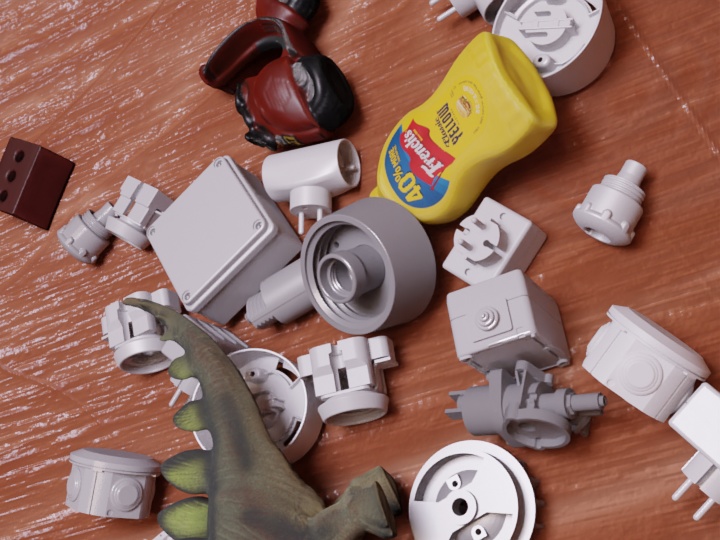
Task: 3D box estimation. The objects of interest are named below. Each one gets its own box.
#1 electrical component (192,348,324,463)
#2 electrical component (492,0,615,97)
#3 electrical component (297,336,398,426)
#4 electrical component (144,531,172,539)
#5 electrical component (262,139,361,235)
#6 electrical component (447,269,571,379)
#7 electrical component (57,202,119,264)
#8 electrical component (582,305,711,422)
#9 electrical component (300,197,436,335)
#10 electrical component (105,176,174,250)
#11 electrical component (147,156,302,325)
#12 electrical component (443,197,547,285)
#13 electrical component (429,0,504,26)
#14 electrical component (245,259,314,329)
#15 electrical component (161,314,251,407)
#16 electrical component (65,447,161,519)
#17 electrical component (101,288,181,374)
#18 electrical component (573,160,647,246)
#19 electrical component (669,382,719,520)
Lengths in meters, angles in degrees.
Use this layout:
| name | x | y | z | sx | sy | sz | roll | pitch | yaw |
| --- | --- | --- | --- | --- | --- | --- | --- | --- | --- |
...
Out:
| name | x | y | z | sx | sy | sz | roll | pitch | yaw |
| --- | --- | --- | --- | --- | --- | --- | --- | --- | --- |
| electrical component | -0.083 | 0.117 | 0.897 | 0.099 | 0.064 | 0.099 | -9 | 71 | 28 |
| electrical component | 0.154 | -0.190 | 0.857 | 0.099 | 0.064 | 0.099 | -9 | 71 | 27 |
| electrical component | -0.008 | 0.091 | 0.867 | 0.078 | 0.058 | 0.057 | -15 | 68 | 14 |
| electrical component | -0.165 | 0.261 | 0.900 | 0.121 | 0.079 | 0.063 | -40 | 38 | 13 |
| electrical component | -0.043 | -0.070 | 0.944 | 0.077 | 0.043 | 0.079 | -9 | 71 | 27 |
| electrical component | 0.107 | 0.038 | 0.795 | 0.062 | 0.096 | 0.061 | -21 | 62 | 23 |
| electrical component | -0.263 | -0.040 | 1.060 | 0.062 | 0.048 | 0.048 | -45 | 59 | 2 |
| electrical component | 0.197 | 0.064 | 0.748 | 0.080 | 0.080 | 0.051 | 40 | 101 | 32 |
| electrical component | 0.000 | 0.000 | 0.861 | 0.108 | 0.060 | 0.108 | 15 | 113 | 37 |
| electrical component | -0.213 | -0.053 | 1.034 | 0.066 | 0.048 | 0.055 | 25 | 81 | 33 |
| electrical component | -0.123 | -0.027 | 0.963 | 0.109 | 0.056 | 0.108 | -44 | 52 | 11 |
| electrical component | 0.097 | -0.020 | 0.830 | 0.047 | 0.077 | 0.065 | 34 | 93 | 33 |
| electrical component | 0.096 | -0.241 | 0.918 | 0.079 | 0.043 | 0.077 | -30 | 62 | 18 |
| electrical component | -0.065 | 0.023 | 0.929 | 0.081 | 0.043 | 0.043 | -31 | 63 | 18 |
| electrical component | -0.140 | 0.088 | 0.937 | 0.047 | 0.066 | 0.076 | 33 | 93 | 34 |
| electrical component | -0.217 | 0.186 | 0.945 | 0.080 | 0.080 | 0.051 | 6 | 83 | 31 |
| electrical component | -0.198 | 0.059 | 0.985 | 0.078 | 0.058 | 0.057 | -25 | 62 | 21 |
| electrical component | 0.193 | -0.052 | 0.806 | 0.048 | 0.048 | 0.062 | 27 | 83 | 33 |
| electrical component | 0.242 | 0.133 | 0.720 | 0.075 | 0.047 | 0.083 | -50 | 58 | 8 |
